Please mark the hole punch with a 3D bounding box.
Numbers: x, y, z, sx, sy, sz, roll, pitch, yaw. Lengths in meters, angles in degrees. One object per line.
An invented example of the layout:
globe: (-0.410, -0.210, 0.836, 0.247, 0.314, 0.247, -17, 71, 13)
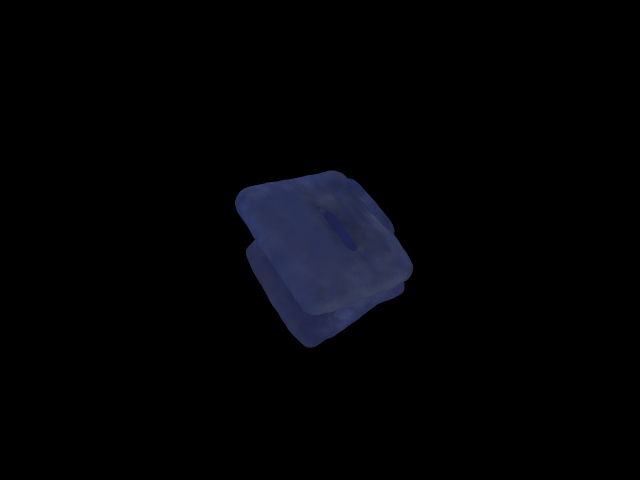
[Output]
hole punch: (0.004, 0.001, 0.400, 0.101, 0.091, 0.108, -30, 67, -14)
